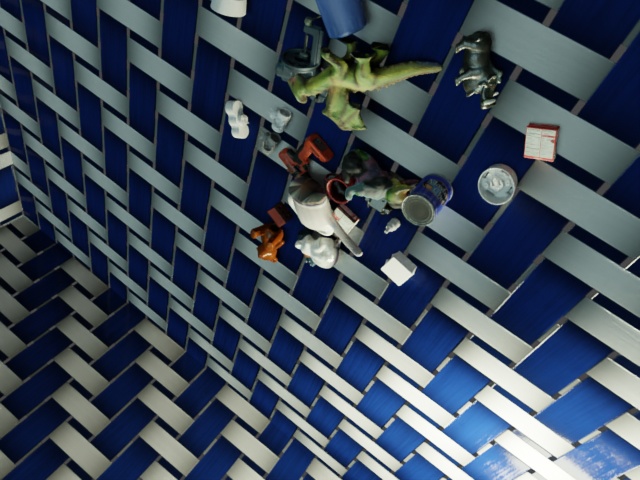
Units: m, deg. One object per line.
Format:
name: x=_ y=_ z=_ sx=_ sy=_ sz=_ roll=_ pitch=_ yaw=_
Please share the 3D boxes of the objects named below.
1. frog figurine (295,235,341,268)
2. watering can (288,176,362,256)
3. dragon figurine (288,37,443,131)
frog figurine: x=-0.011 y=0.037 z=1.886 sx=0.159 sy=0.125 sz=0.135 roll=7 pitch=-24 yaw=-9
watering can: x=0.005 y=-0.088 z=1.749 sx=0.352 sy=0.105 sz=0.219 roll=34 pitch=-24 yaw=34
dragon figurine: x=0.107 y=-0.415 z=1.425 sx=0.411 sy=0.237 sz=0.125 roll=15 pitch=39 yaw=5
